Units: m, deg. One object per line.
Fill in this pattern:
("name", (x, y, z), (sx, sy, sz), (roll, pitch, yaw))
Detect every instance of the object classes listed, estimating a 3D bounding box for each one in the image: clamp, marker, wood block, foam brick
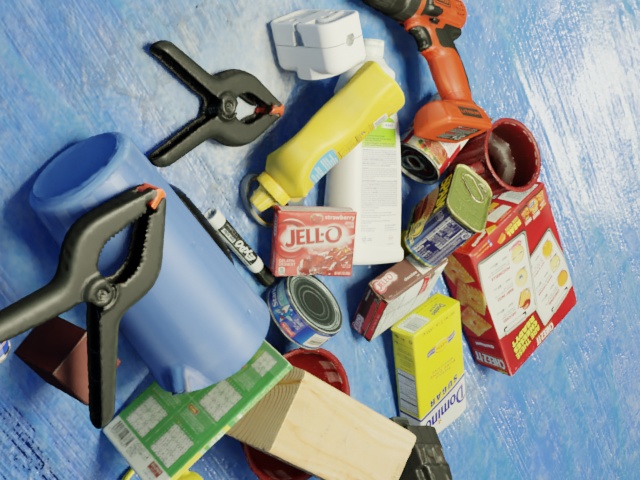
("clamp", (-0.197, 0.042, 0.879), (0.164, 0.036, 0.210), (29, 85, -43))
("marker", (-0.084, 0.010, 1.140), (0.020, 0.020, 0.121), (-55, 130, -19))
("wood block", (-0.001, 0.204, 1.136), (0.205, 0.091, 0.090), (36, 74, -42))
("foam brick", (-0.232, 0.108, 0.982), (0.051, 0.078, 0.053), (-52, 130, -20))
("clamp", (-0.107, -0.124, 1.070), (0.171, 0.039, 0.120), (9, 95, -44))

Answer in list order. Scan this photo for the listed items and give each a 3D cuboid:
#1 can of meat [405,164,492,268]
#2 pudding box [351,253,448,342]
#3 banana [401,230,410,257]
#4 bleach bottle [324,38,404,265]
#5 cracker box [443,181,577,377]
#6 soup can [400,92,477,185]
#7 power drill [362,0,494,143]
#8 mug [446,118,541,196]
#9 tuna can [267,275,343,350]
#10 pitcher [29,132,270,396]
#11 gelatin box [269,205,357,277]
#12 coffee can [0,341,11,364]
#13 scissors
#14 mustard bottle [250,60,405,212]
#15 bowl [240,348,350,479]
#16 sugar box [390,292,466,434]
("can of meat", (0.148, -0.027, 1.243), (0.057, 0.084, 0.102), (38, 38, -12))
("pudding box", (0.094, 0.062, 1.278), (0.113, 0.039, 0.090), (-31, 157, -33))
("banana", (0.147, -0.028, 1.340), (0.197, 0.037, 0.069), (-45, 103, -29))
("bleach bottle", (0.055, -0.100, 1.214), (0.102, 0.068, 0.251), (-3, 100, -47))
("cracker box", (0.252, 0.048, 1.430), (0.164, 0.072, 0.213), (-42, 127, -27))
("soup can", (0.141, -0.126, 1.284), (0.102, 0.069, 0.068), (-52, 130, -22))
("power drill", (0.121, -0.208, 1.200), (0.184, 0.057, 0.187), (2, 72, -49))
("mug", (0.203, -0.092, 1.312), (0.117, 0.082, 0.093), (-25, 94, -35))
("tuna can", (-0.016, 0.076, 1.174), (0.086, 0.086, 0.034), (18, 132, -44))
("pitcher", (-0.158, 0.014, 1.007), (0.145, 0.149, 0.242), (-40, 123, -12))
("gelatin box", (-0.008, 0.001, 1.153), (0.089, 0.030, 0.073), (1, 104, -14))
("coffee can", (-0.319, 0.038, 0.865), (0.102, 0.103, 0.140), (-25, 117, -37))
("scissors", (-0.020, -0.015, 1.195), (0.096, 0.016, 0.201), (-55, 131, -19))
("mustard bottle", (0.002, -0.101, 1.115), (0.191, 0.058, 0.096), (-44, 174, 1))
("bowl", (-0.040, 0.192, 1.199), (0.161, 0.055, 0.162), (-12, 108, -41))
("sugar box", (0.140, 0.165, 1.358), (0.093, 0.048, 0.176), (-32, 126, -34))
